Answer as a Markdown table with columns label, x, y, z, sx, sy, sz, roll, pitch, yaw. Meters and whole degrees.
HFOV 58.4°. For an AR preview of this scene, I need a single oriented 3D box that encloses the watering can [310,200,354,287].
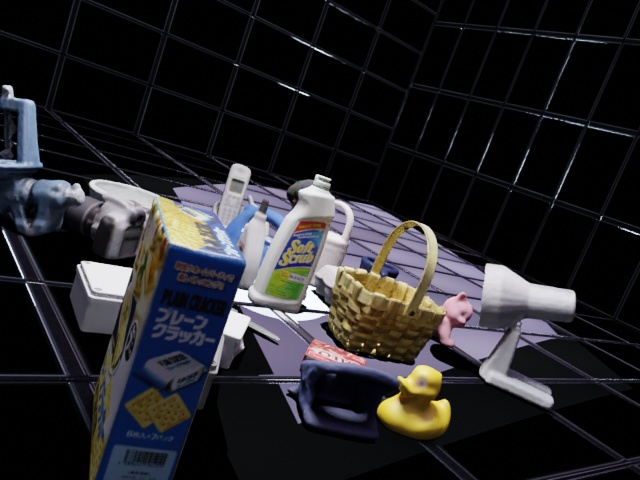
| label | x | y | z | sx | sy | sz | roll | pitch | yaw |
| --- | --- | --- | --- | --- | --- | --- | --- | --- | --- |
| watering can | 0.014 | 0.005 | 1.290 | 0.100 | 0.194 | 0.173 | 22 | 10 | 11 |

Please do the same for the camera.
| label | x | y | z | sx | sy | sz | roll | pitch | yaw |
| --- | --- | --- | --- | --- | --- | --- | --- | --- | --- |
| camera | -0.374 | -0.038 | 1.027 | 0.136 | 0.101 | 0.143 | 23 | 10 | 14 |

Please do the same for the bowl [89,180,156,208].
| label | x | y | z | sx | sy | sz | roll | pitch | yaw |
| --- | --- | --- | --- | --- | --- | --- | --- | --- | --- |
| bowl | -0.398 | -0.063 | 1.182 | 0.167 | 0.075 | 0.167 | 20 | 10 | -3 |

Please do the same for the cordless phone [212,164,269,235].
| label | x | y | z | sx | sy | sz | roll | pitch | yaw |
| --- | --- | --- | --- | --- | --- | --- | --- | --- | --- |
| cordless phone | -0.181 | -0.081 | 1.392 | 0.148 | 0.185 | 0.094 | 15 | 11 | -26 |

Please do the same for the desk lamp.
| label | x | y | z | sx | sy | sz | roll | pitch | yaw |
| --- | --- | --- | --- | --- | --- | --- | --- | --- | --- |
| desk lamp | 0.370 | 0.169 | 1.070 | 0.203 | 0.213 | 0.118 | 23 | 10 | 15 |

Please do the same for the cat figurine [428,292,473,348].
| label | x | y | z | sx | sy | sz | roll | pitch | yaw |
| --- | --- | --- | --- | --- | --- | --- | --- | --- | --- |
| cat figurine | 0.265 | 0.156 | 1.205 | 0.128 | 0.118 | 0.067 | 17 | 10 | -16 |

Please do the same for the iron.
| label | x | y | z | sx | sy | sz | roll | pitch | yaw |
| --- | --- | --- | --- | --- | --- | --- | --- | --- | --- |
| iron | -0.099 | 0.008 | 1.208 | 0.257 | 0.141 | 0.119 | 28 | 12 | 35 |

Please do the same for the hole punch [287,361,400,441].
| label | x | y | z | sx | sy | sz | roll | pitch | yaw |
| --- | --- | --- | --- | --- | --- | --- | --- | --- | --- |
| hole punch | 0.028 | 0.178 | 0.703 | 0.109 | 0.091 | 0.101 | 17 | 11 | -18 |

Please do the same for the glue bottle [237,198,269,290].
| label | x | y | z | sx | sy | sz | roll | pitch | yaw |
| --- | --- | --- | --- | --- | --- | --- | --- | --- | --- |
| glue bottle | -0.129 | 0.002 | 1.085 | 0.037 | 0.173 | 0.078 | 14 | 12 | -32 |

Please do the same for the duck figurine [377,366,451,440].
| label | x | y | z | sx | sy | sz | roll | pitch | yaw |
| --- | --- | --- | --- | --- | --- | --- | --- | --- | --- |
| duck figurine | 0.135 | 0.210 | 0.760 | 0.105 | 0.086 | 0.077 | 15 | 11 | -26 |

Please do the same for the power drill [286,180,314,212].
| label | x | y | z | sx | sy | sz | roll | pitch | yaw |
| --- | --- | --- | --- | --- | --- | --- | --- | --- | --- |
| power drill | -0.053 | -0.057 | 1.450 | 0.076 | 0.208 | 0.229 | 17 | 11 | -19 |

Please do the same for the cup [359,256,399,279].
| label | x | y | z | sx | sy | sz | roll | pitch | yaw |
| --- | --- | --- | --- | --- | --- | --- | --- | --- | --- |
| cup | 0.125 | 0.098 | 1.302 | 0.092 | 0.095 | 0.117 | 19 | 10 | -8 |

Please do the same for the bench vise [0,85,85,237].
| label | x | y | z | sx | sy | sz | roll | pitch | yaw |
| --- | --- | --- | --- | --- | --- | --- | --- | --- | --- |
| bench vise | -0.484 | -0.130 | 0.951 | 0.208 | 0.220 | 0.121 | 17 | 10 | -17 |

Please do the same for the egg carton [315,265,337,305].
| label | x | y | z | sx | sy | sz | roll | pitch | yaw |
| --- | --- | --- | --- | --- | --- | --- | --- | --- | --- |
| egg carton | 0.056 | 0.107 | 1.195 | 0.107 | 0.069 | 0.150 | 14 | 12 | -31 |
